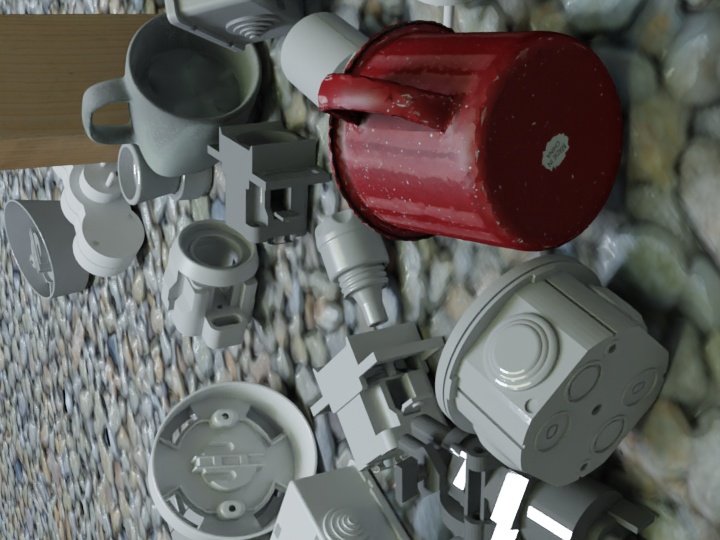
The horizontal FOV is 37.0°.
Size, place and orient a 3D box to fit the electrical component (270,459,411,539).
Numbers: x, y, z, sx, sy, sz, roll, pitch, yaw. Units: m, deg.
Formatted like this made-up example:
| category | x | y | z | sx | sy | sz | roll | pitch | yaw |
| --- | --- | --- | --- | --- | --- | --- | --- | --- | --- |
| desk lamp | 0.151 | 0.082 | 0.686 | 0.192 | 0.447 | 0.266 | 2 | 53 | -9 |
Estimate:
| category | x | y | z | sx | sy | sz | roll | pitch | yaw |
| --- | --- | --- | --- | --- | --- | --- | --- | --- | --- |
| electrical component | -0.012 | 0.171 | 0.613 | 0.099 | 0.048 | 0.099 | 54 | 140 | 38 |

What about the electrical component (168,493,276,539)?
| category | x | y | z | sx | sy | sz | roll | pitch | yaw |
| --- | --- | --- | --- | --- | --- | --- | --- | --- | --- |
| electrical component | -0.097 | 0.170 | 0.750 | 0.095 | 0.054 | 0.059 | -55 | 51 | 49 |

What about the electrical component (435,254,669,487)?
| category | x | y | z | sx | sy | sz | roll | pitch | yaw |
| --- | --- | --- | --- | --- | --- | --- | --- | --- | --- |
| electrical component | 0.073 | 0.039 | 0.410 | 0.051 | 0.080 | 0.080 | 42 | 132 | 41 |

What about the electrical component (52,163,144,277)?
| category | x | y | z | sx | sy | sz | roll | pitch | yaw |
| --- | --- | --- | --- | --- | --- | --- | --- | --- | --- |
| electrical component | -0.217 | -0.071 | 0.899 | 0.073 | 0.052 | 0.138 | -46 | 58 | 53 |

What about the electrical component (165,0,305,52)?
| category | x | y | z | sx | sy | sz | roll | pitch | yaw |
| --- | --- | --- | --- | --- | --- | --- | --- | --- | --- |
| electrical component | -0.070 | -0.174 | 0.588 | 0.048 | 0.100 | 0.099 | -9 | 88 | 18 |

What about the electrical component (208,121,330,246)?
| category | x | y | z | sx | sy | sz | roll | pitch | yaw |
| --- | --- | --- | --- | --- | --- | --- | --- | --- | --- |
| electrical component | -0.056 | -0.052 | 0.643 | 0.081 | 0.042 | 0.063 | 35 | 128 | 52 |

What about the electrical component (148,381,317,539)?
| category | x | y | z | sx | sy | sz | roll | pitch | yaw |
| --- | --- | --- | --- | --- | --- | --- | --- | --- | --- |
| electrical component | -0.084 | 0.123 | 0.680 | 0.064 | 0.099 | 0.099 | -49 | 55 | 59 |

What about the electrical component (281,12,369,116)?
| category | x | y | z | sx | sy | sz | roll | pitch | yaw |
| --- | --- | --- | --- | --- | --- | --- | --- | --- | --- |
| electrical component | -0.003 | -0.095 | 0.541 | 0.081 | 0.043 | 0.043 | 47 | 135 | 45 |

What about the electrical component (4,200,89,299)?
| category | x | y | z | sx | sy | sz | roll | pitch | yaw |
| --- | --- | --- | --- | --- | --- | --- | --- | --- | --- |
| electrical component | -0.301 | -0.022 | 1.041 | 0.099 | 0.064 | 0.099 | 20 | 114 | 56 |

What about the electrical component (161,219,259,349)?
| category | x | y | z | sx | sy | sz | roll | pitch | yaw |
| --- | --- | --- | --- | --- | --- | --- | --- | --- | --- |
| electrical component | -0.098 | 0.004 | 0.713 | 0.078 | 0.058 | 0.057 | 55 | 143 | 38 |

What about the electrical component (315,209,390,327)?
| category | x | y | z | sx | sy | sz | roll | pitch | yaw |
| --- | --- | --- | --- | --- | --- | --- | --- | --- | --- |
| electrical component | 0.000 | 0.000 | 0.568 | 0.035 | 0.035 | 0.061 | -40 | 65 | 55 |

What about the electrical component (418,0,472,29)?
| category | x | y | z | sx | sy | sz | roll | pitch | yaw |
| --- | --- | --- | --- | --- | --- | --- | --- | --- | --- |
| electrical component | 0.036 | -0.140 | 0.459 | 0.079 | 0.044 | 0.077 | 88 | 170 | -49 |

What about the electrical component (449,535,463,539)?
| category | x | y | z | sx | sy | sz | roll | pitch | yaw |
| --- | --- | --- | --- | --- | --- | --- | --- | --- | --- |
| electrical component | 0.060 | 0.146 | 0.481 | 0.047 | 0.055 | 0.055 | -11 | 87 | 63 |

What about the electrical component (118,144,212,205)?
| category | x | y | z | sx | sy | sz | roll | pitch | yaw |
| --- | --- | --- | --- | --- | --- | --- | --- | --- | --- |
| electrical component | -0.139 | -0.070 | 0.764 | 0.045 | 0.055 | 0.045 | 20 | 114 | 56 |

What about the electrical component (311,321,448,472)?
| category | x | y | z | sx | sy | sz | roll | pitch | yaw |
| --- | --- | --- | --- | --- | --- | --- | --- | --- | --- |
| electrical component | 0.012 | 0.067 | 0.555 | 0.081 | 0.042 | 0.063 | -47 | 59 | 54 |
